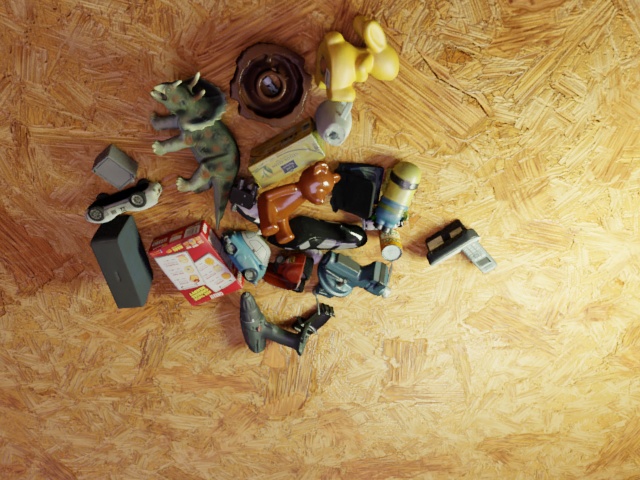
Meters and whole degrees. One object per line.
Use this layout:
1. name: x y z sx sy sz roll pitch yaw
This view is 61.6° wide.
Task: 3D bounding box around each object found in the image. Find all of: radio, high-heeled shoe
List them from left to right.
1. radio: -0.505 0.055 1.388 0.073 0.131 0.229 -4 127 1
2. high-heeled shoe: -0.003 -0.004 1.419 0.249 0.086 0.145 -6 161 24

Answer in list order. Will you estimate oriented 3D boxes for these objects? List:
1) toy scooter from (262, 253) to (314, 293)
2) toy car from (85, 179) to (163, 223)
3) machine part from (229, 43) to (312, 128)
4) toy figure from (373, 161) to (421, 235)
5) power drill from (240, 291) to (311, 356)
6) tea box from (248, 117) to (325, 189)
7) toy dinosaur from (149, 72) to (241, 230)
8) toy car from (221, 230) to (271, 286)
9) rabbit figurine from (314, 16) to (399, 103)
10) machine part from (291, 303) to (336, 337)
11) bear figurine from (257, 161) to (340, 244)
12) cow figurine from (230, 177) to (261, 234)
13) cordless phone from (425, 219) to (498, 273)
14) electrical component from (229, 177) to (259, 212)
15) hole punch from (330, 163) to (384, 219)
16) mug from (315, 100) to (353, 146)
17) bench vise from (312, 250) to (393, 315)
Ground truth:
1. toy scooter: -0.095 0.085 1.449 0.135 0.075 0.183 16 150 -6
2. toy car: -0.483 -0.092 1.314 0.202 0.073 0.056 -17 125 11
3. machine part: -0.106 -0.328 1.137 0.179 0.056 0.179 -6 117 -12
4. toy figure: 0.188 -0.101 1.297 0.082 0.089 0.180 21 99 -19
5. power drill: -0.135 0.256 1.564 0.207 0.086 0.231 10 130 3
6. tea box: -0.076 -0.200 1.232 0.170 0.098 0.068 -25 123 18
7. toy dinosaur: -0.254 -0.204 1.219 0.192 0.131 0.404 -18 132 12
8. toy car: -0.186 0.030 1.410 0.103 0.109 0.161 -34 112 -5
9. rabbit figurine: 0.084 -0.376 1.115 0.173 0.122 0.162 -4 119 -16
10. machine part: -0.017 0.240 1.603 0.084 0.039 0.139 40 118 -22
11. bear figurine: -0.043 -0.090 1.243 0.196 0.132 0.120 -21 159 15
12. cow figurine: -0.159 -0.070 1.346 0.098 0.068 0.167 -21 122 20
13. cordless phone: 0.382 0.046 1.444 0.146 0.089 0.184 -35 125 22
14. electrical component: -0.180 -0.101 1.272 0.063 0.021 0.094 26 122 2
15. hole punch: 0.093 -0.128 1.311 0.116 0.092 0.142 22 132 19
16. mug: 0.039 -0.261 1.184 0.080 0.107 0.109 30 122 -24
17. bench vise: 0.070 0.113 1.465 0.223 0.129 0.240 19 147 -29
